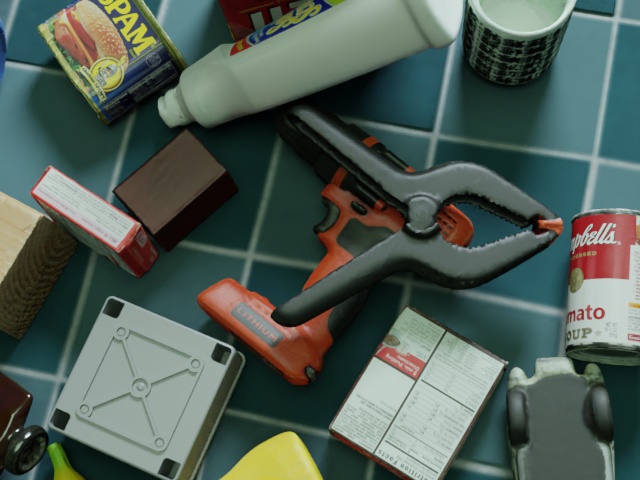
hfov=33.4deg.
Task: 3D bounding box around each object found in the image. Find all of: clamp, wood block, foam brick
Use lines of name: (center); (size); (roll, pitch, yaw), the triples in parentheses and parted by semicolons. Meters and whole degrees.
clamp: (0.065, -0.004, 0.763); (0.210, 0.036, 0.164); (10, 76, 2)
wood block: (-0.307, -0.016, 0.826); (0.206, 0.090, 0.091); (27, 79, 11)
foam brick: (-0.112, -0.039, 0.834); (0.078, 0.053, 0.051); (-41, 75, -7)

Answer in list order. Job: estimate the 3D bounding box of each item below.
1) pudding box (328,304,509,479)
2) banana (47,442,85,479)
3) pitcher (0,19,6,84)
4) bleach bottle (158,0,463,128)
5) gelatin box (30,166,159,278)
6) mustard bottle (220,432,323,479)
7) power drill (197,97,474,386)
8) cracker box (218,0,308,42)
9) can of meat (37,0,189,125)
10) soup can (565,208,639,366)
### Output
pudding box: (0.072, 0.116, 0.782); (0.090, 0.039, 0.113); (31, 82, 11)
banana: (-0.216, 0.250, 0.774); (0.070, 0.037, 0.197); (22, 75, 31)
pitcher: (-0.381, -0.177, 0.866); (0.243, 0.145, 0.149); (18, 89, 6)
bleach bottle: (-0.019, -0.140, 0.806); (0.251, 0.102, 0.068); (-21, 115, 25)
gelatin box: (-0.171, -0.013, 0.821); (0.089, 0.073, 0.030); (31, 76, 13)
mustard bottle: (-0.080, 0.221, 0.756); (0.191, 0.058, 0.096); (-28, 73, -3)
power drill: (-0.005, 0.001, 0.810); (0.184, 0.057, 0.187); (39, 81, 14)
cracker box: (-0.009, -0.232, 0.794); (0.164, 0.213, 0.072); (-16, 76, 1)
can of meat: (-0.169, -0.157, 0.870); (0.084, 0.057, 0.102); (-35, 74, -2)
soup can: (0.215, 0.035, 0.776); (0.068, 0.068, 0.102); (5, 75, 6)
